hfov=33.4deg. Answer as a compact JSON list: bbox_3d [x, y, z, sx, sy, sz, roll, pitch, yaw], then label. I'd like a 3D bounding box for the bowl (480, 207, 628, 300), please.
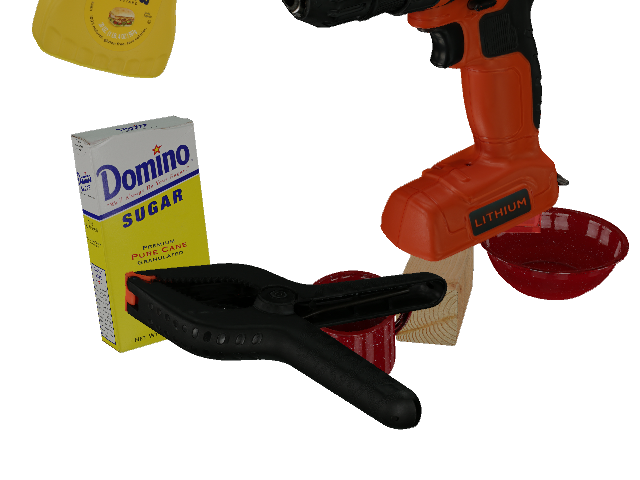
[{"bbox_3d":[0.253,0.020,1.175,0.162,0.055,0.162,-1,27,0],"label":"bowl"}]

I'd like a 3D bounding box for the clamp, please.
[{"bbox_3d":[-0.020,0.046,0.682,0.210,0.036,0.164,13,26,15],"label":"clamp"}]

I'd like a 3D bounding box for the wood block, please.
[{"bbox_3d":[0.177,0.073,1.624,0.091,0.090,0.206,4,22,13],"label":"wood block"}]

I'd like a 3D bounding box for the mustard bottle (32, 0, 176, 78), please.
[{"bbox_3d":[-0.126,-0.211,0.730,0.096,0.192,0.058,10,25,-29],"label":"mustard bottle"}]

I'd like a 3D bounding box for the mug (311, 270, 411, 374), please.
[{"bbox_3d":[0.041,0.084,1.038,0.117,0.081,0.093,-27,43,-25],"label":"mug"}]

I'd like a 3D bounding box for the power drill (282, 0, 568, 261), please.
[{"bbox_3d":[0.066,-0.086,0.556,0.184,0.188,0.057,-22,37,-25],"label":"power drill"}]

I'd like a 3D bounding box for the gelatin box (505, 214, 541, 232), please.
[{"bbox_3d":[0.141,-0.036,0.873,0.073,0.030,0.089,2,24,6],"label":"gelatin box"}]

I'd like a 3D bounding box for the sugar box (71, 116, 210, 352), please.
[{"bbox_3d":[-0.141,-0.006,0.868,0.093,0.176,0.048,-16,22,-30],"label":"sugar box"}]
